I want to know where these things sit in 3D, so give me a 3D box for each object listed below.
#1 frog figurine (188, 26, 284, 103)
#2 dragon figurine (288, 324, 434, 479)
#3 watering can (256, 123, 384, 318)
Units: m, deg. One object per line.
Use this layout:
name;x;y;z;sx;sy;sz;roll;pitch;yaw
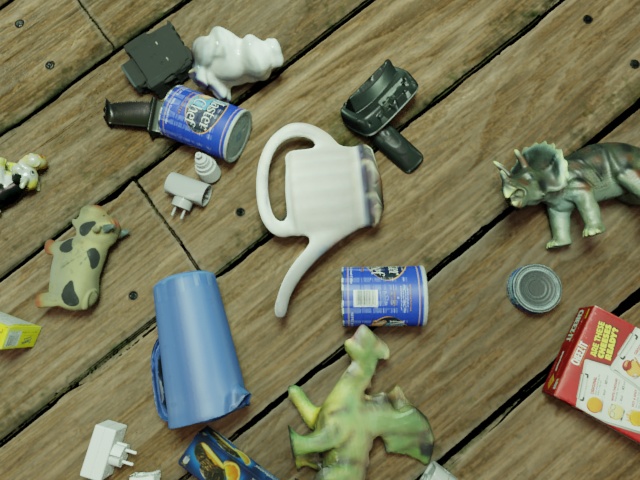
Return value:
frog figurine;-0.154;-0.344;0.961;0.158;0.135;0.125;-30;50;17
dragon figurine;0.072;0.345;0.836;0.243;0.122;0.411;-8;87;-6
watering can;0.003;-0.046;0.909;0.224;0.103;0.351;-5;78;2
